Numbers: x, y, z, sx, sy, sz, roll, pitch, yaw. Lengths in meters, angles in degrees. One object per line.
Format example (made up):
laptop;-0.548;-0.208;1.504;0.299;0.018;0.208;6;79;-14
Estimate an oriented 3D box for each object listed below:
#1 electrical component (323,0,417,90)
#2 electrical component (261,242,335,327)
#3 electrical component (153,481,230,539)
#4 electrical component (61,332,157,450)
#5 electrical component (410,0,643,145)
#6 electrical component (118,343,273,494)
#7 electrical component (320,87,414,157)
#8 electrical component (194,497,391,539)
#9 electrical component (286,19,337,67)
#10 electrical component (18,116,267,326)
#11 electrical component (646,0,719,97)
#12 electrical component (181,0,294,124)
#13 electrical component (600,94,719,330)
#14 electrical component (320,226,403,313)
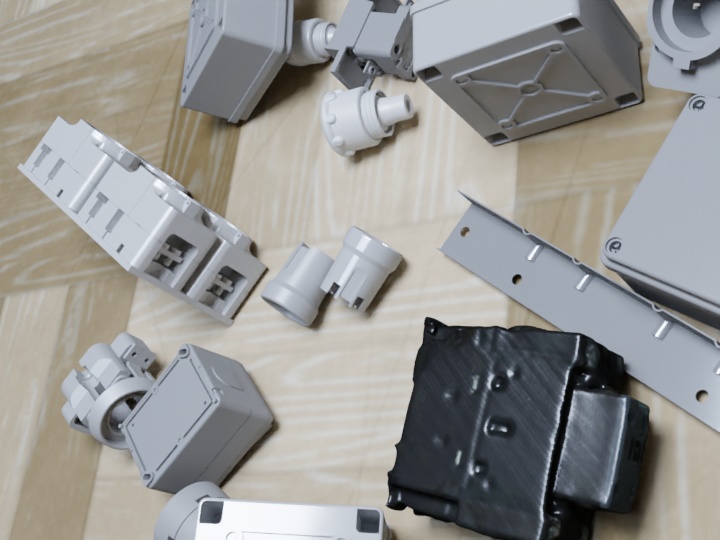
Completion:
electrical component;0.016;-0.167;0.782;0.064;0.042;0.081;16;78;39
electrical component;-0.039;0.009;0.734;0.040;0.040;0.046;23;76;41
electrical component;-0.095;0.170;0.682;0.047;0.055;0.055;28;86;38
electrical component;-0.175;0.093;0.779;0.078;0.058;0.057;-52;45;2
electrical component;0.103;-0.133;0.656;0.109;0.109;0.056;-14;63;31
electrical component;-0.112;0.108;0.725;0.096;0.061;0.061;-50;46;13
electrical component;0.006;-0.108;0.758;0.062;0.048;0.048;-11;61;25
electrical component;-0.040;0.188;0.602;0.109;0.056;0.108;2;65;6
electrical component;-0.030;-0.176;0.826;0.061;0.035;0.035;0;67;33
electrical component;-0.162;-0.044;0.807;0.186;0.105;0.060;35;91;42
electrical component;0.220;-0.183;0.563;0.105;0.060;0.186;21;114;42
electrical component;-0.096;-0.189;0.836;0.109;0.056;0.108;136;140;-54
electrical component;0.201;-0.024;0.561;0.109;0.056;0.108;28;85;42
electrical component;0.000;0.000;0.710;0.040;0.040;0.046;35;95;42
